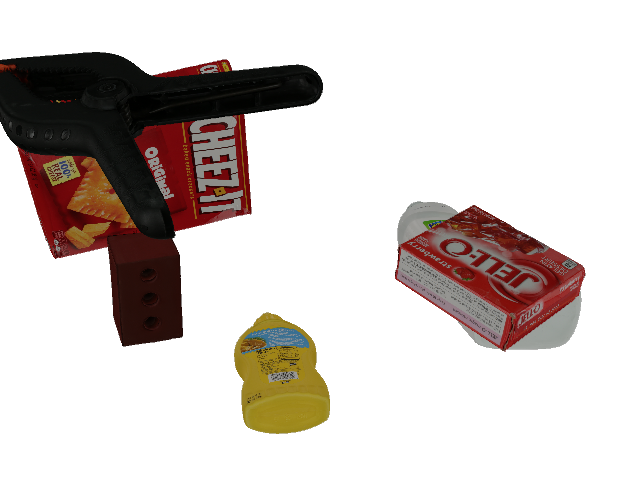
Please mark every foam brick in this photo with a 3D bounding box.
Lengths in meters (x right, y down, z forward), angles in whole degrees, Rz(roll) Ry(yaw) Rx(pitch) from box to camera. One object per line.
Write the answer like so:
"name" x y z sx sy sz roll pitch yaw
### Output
"foam brick" -0.144 0.038 0.878 0.053 0.078 0.051 -8 26 -16

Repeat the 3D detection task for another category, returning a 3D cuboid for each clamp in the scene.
"clamp" -0.114 -0.080 0.643 0.210 0.036 0.164 22 45 31

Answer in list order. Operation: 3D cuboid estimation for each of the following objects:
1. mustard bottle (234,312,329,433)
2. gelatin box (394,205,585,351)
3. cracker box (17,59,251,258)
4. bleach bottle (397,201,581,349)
"mustard bottle" -0.051 0.142 1.235 0.096 0.058 0.191 -6 30 -7
"gelatin box" 0.102 0.020 0.645 0.073 0.030 0.089 -27 46 -37
"cracker box" -0.180 -0.076 1.056 0.213 0.072 0.164 -13 -40 -11
"bleach bottle" 0.142 0.018 1.007 0.102 0.068 0.251 0 22 -16
